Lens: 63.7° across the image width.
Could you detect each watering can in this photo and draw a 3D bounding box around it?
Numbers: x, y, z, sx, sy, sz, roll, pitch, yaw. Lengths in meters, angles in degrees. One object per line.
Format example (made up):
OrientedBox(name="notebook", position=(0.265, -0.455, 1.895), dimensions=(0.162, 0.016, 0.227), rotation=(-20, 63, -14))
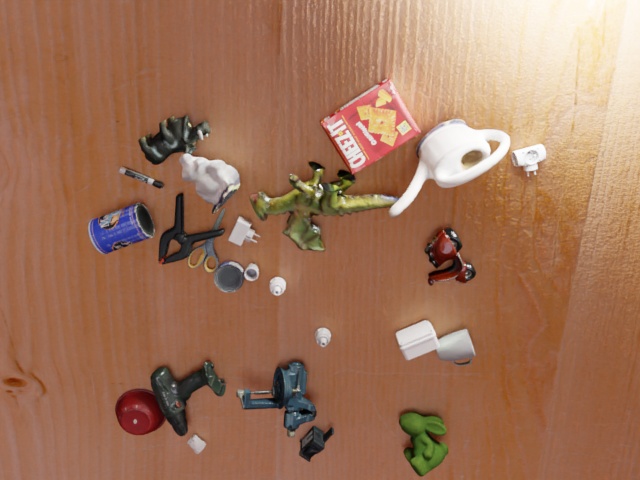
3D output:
OrientedBox(name="watering can", position=(0.305, -0.195, 1.317), dimensions=(0.346, 0.229, 0.102), rotation=(-28, 123, 7))

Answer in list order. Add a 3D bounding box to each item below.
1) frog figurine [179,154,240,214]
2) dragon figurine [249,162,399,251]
OrientedBox(name="frog figurine", position=(-0.297, -0.169, 1.364), dimensions=(0.159, 0.135, 0.125), rotation=(43, 56, 0))
OrientedBox(name="dragon figurine", position=(0.004, -0.072, 1.423), dimensions=(0.410, 0.125, 0.237), rotation=(18, 123, -5))
